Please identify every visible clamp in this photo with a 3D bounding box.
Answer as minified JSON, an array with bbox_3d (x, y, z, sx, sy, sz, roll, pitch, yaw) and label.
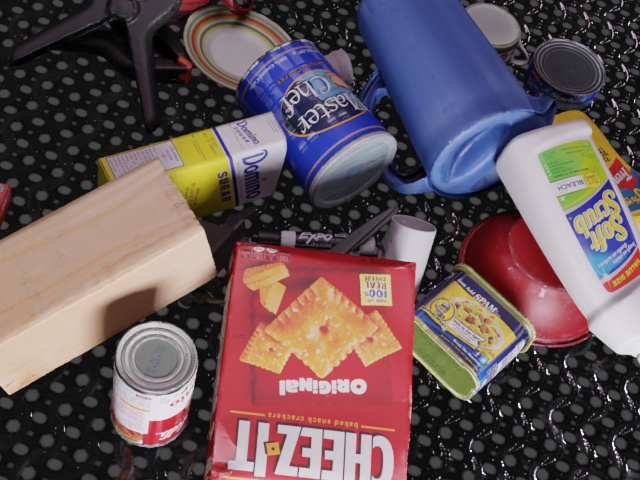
[{"bbox_3d":[-0.209,-0.223,1.133,0.171,0.039,0.120,22,62,-5],"label":"clamp"},{"bbox_3d":[-0.191,-0.222,1.080,0.164,0.036,0.210,33,87,-4],"label":"clamp"}]

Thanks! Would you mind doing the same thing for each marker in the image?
[{"bbox_3d":[-0.007,0.001,1.039,0.121,0.020,0.020,4,56,-10],"label":"marker"}]

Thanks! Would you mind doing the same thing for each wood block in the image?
[{"bbox_3d":[-0.201,0.030,0.905,0.206,0.091,0.090,-30,65,-11],"label":"wood block"}]

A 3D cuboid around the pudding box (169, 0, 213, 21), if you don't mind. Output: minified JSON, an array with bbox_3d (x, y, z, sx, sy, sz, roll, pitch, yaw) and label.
[{"bbox_3d":[-0.184,-0.282,1.158,0.113,0.039,0.089,44,28,16],"label":"pudding box"}]

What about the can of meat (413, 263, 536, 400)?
[{"bbox_3d":[0.133,0.086,0.991,0.083,0.057,0.102,-37,71,-28],"label":"can of meat"}]

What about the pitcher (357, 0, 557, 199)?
[{"bbox_3d":[0.120,-0.167,1.124,0.149,0.145,0.243,-4,53,-30],"label":"pitcher"}]

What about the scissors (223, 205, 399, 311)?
[{"bbox_3d":[0.008,0.039,1.002,0.201,0.016,0.096,-23,61,-15],"label":"scissors"}]

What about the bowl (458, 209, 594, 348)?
[{"bbox_3d":[0.221,0.023,1.054,0.162,0.055,0.162,6,56,-9],"label":"bowl"}]

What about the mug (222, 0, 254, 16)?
[{"bbox_3d":[-0.105,-0.296,1.144,0.093,0.117,0.081,-13,20,26],"label":"mug"}]

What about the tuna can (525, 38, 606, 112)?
[{"bbox_3d":[0.280,-0.188,1.220,0.086,0.034,0.086,6,56,-9],"label":"tuna can"}]

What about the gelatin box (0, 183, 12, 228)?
[{"bbox_3d":[-0.336,-0.024,0.978,0.089,0.030,0.073,12,55,-4],"label":"gelatin box"}]

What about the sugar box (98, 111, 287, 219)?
[{"bbox_3d":[-0.121,-0.058,1.010,0.176,0.093,0.048,-17,63,-21],"label":"sugar box"}]

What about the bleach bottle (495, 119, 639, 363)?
[{"bbox_3d":[0.263,0.008,1.001,0.102,0.068,0.251,-15,64,-23],"label":"bleach bottle"}]

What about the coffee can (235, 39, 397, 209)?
[{"bbox_3d":[-0.005,-0.116,1.068,0.102,0.103,0.140,-26,66,-26],"label":"coffee can"}]

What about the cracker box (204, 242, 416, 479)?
[{"bbox_3d":[-0.006,0.116,0.910,0.164,0.072,0.213,8,66,-6],"label":"cracker box"}]

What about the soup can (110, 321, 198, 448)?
[{"bbox_3d":[-0.138,0.119,0.881,0.068,0.102,0.068,6,55,-9],"label":"soup can"}]

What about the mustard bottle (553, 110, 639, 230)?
[{"bbox_3d":[0.298,-0.048,1.115,0.096,0.058,0.192,-20,63,-35],"label":"mustard bottle"}]
